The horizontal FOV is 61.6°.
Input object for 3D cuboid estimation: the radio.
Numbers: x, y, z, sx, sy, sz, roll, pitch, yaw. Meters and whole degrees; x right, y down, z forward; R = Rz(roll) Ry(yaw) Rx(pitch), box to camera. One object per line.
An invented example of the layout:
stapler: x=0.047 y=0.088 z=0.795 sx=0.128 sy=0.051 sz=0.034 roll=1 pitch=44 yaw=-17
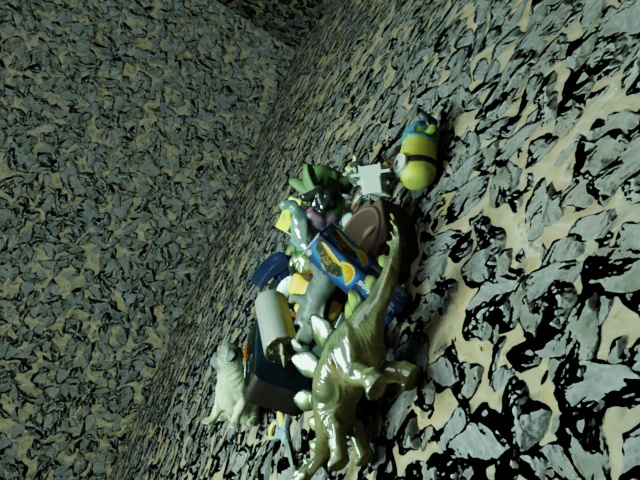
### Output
radio: x=-0.097 y=0.274 z=1.207 sx=0.230 sy=0.131 sz=0.073 roll=-100 pitch=33 yaw=-61

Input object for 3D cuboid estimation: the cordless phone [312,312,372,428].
cordless phone: x=0.068 y=0.232 z=0.955 sx=0.146 sy=0.088 sz=0.184 roll=-53 pitch=32 yaw=22

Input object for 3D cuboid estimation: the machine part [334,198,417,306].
machine part: x=0.098 y=0.030 z=1.093 sx=0.201 sy=0.087 sz=0.201 roll=-48 pitch=25 yaw=33

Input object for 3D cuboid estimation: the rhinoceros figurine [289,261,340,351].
rhinoceros figurine: x=-0.004 y=0.131 z=1.044 sx=0.112 sy=0.073 sz=0.190 roll=41 pitch=115 yaw=51

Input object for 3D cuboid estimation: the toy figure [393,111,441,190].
toy figure: x=0.208 y=-0.184 z=1.109 sx=0.089 sy=0.082 sz=0.180 roll=7 pitch=54 yaw=27

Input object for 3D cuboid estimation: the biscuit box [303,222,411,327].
biscuit box: x=0.067 y=0.062 z=0.964 sx=0.062 sy=0.203 sz=0.059 roll=-51 pitch=-5 yaw=33

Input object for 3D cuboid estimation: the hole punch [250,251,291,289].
hole punch: x=-0.120 y=0.084 z=1.412 sx=0.142 sy=0.092 sz=0.115 roll=-165 pitch=93 yaw=-73

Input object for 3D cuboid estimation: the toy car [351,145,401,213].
toy car: x=0.141 y=-0.144 z=1.225 sx=0.202 sy=0.053 sz=0.089 roll=-42 pitch=26 yaw=11

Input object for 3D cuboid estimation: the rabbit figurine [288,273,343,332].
rabbit figurine: x=-0.001 y=0.173 z=1.180 sx=0.162 sy=0.122 sz=0.173 roll=38 pitch=114 yaw=62

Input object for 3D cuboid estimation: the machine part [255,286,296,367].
machine part: x=-0.098 y=0.189 z=1.193 sx=0.079 sy=0.079 sz=0.243 roll=-56 pitch=29 yaw=21

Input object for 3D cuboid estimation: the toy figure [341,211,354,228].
toy figure: x=0.096 y=-0.036 z=1.249 sx=0.154 sy=0.058 sz=0.064 roll=-168 pitch=66 yaw=-69

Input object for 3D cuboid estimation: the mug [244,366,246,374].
mug: x=-0.124 y=0.325 z=1.260 sx=0.080 sy=0.107 sz=0.110 roll=-53 pitch=19 yaw=30

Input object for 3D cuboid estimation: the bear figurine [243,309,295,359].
bear figurine: x=-0.127 y=0.247 z=1.406 sx=0.120 sy=0.132 sz=0.195 roll=-171 pitch=89 yaw=-72

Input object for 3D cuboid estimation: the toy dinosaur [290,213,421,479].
toy dinosaur: x=0.053 y=0.191 z=0.865 sx=0.199 sy=0.105 sz=0.471 roll=34 pitch=99 yaw=46

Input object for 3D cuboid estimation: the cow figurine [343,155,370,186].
cow figurine: x=0.099 y=-0.168 z=1.350 sx=0.068 sy=0.098 sz=0.167 roll=-66 pitch=18 yaw=12

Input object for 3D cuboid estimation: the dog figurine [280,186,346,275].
dog figurine: x=-0.003 y=-0.004 z=1.324 sx=0.108 sy=0.192 sz=0.219 roll=51 pitch=-162 yaw=-73

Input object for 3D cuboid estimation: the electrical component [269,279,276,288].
electrical component: x=-0.104 y=0.144 z=1.529 sx=0.134 sy=0.058 sz=0.115 roll=-59 pitch=17 yaw=12

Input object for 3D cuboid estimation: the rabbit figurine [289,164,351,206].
rabbit figurine: x=0.004 y=-0.141 z=1.467 sx=0.121 sy=0.159 sz=0.170 roll=-43 pitch=20 yaw=25

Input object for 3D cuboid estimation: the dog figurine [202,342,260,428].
dog figurine: x=-0.199 y=0.351 z=1.316 sx=0.172 sy=0.121 sz=0.190 roll=51 pitch=-137 yaw=-72
